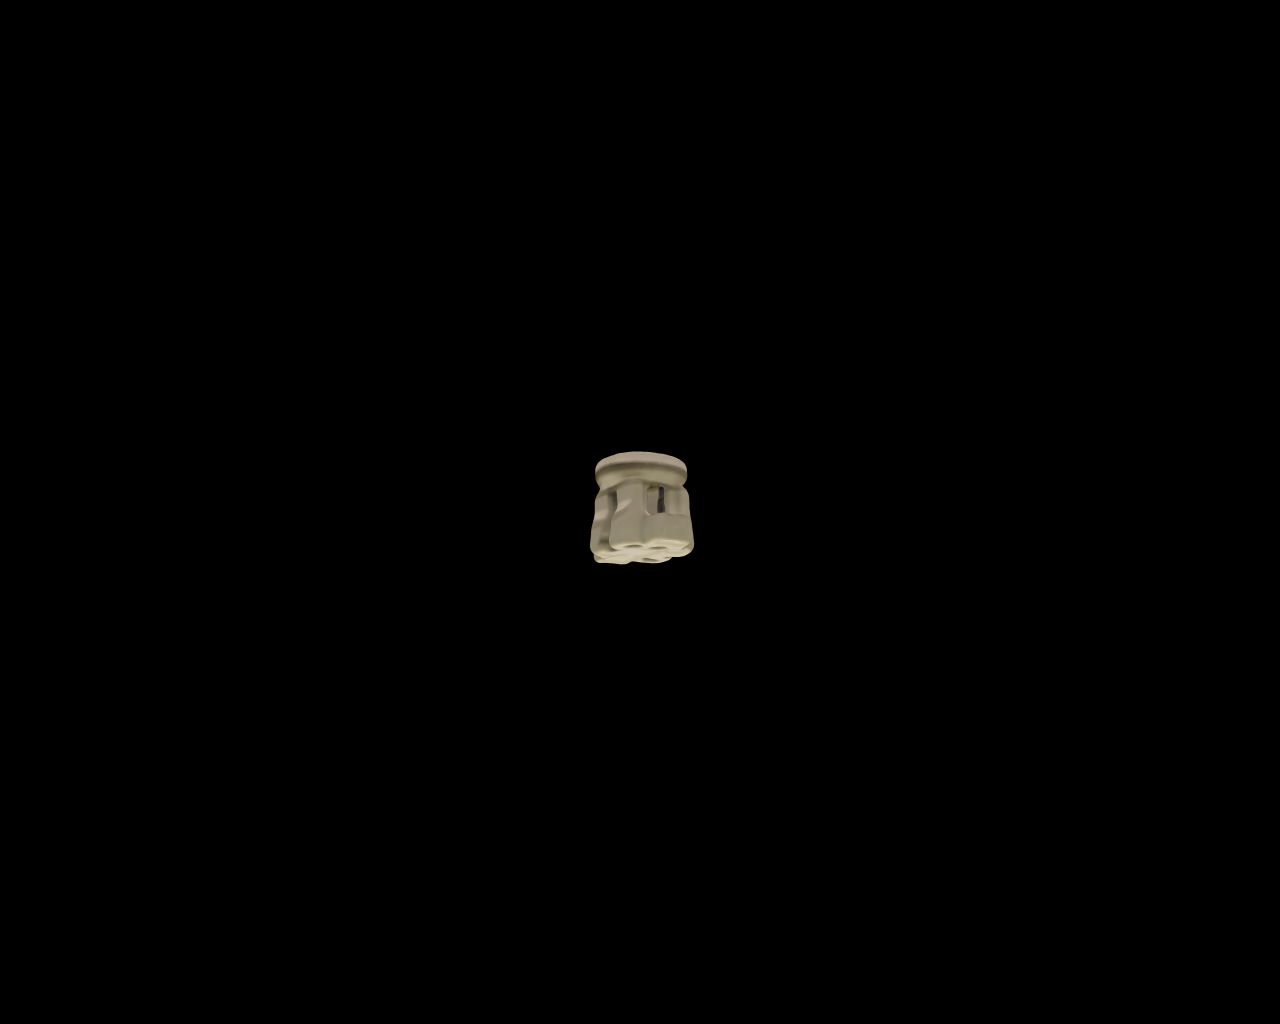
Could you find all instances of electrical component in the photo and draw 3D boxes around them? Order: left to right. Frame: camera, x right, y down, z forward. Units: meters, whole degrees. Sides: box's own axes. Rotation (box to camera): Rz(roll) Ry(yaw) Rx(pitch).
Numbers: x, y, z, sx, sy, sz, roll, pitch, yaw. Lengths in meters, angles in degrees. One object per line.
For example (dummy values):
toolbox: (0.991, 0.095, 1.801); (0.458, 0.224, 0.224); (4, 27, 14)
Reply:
electrical component: (0.001, -0.003, 0.650); (0.058, 0.057, 0.078); (8, -16, -31)
